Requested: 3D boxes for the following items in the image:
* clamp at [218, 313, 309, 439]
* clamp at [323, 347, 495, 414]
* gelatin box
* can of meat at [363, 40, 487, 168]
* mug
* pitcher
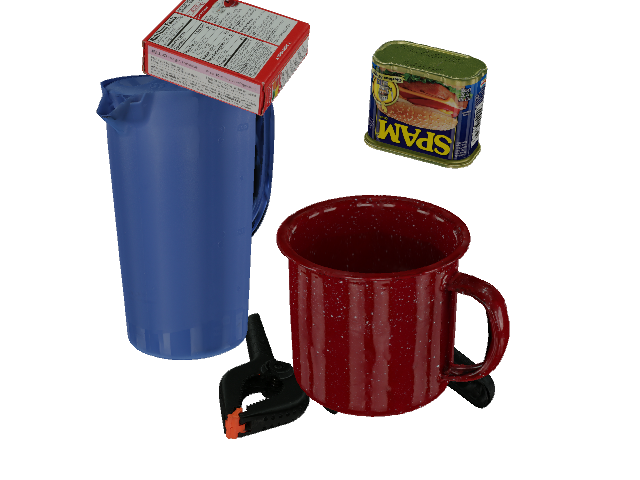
[{"bbox_3d":[-0.035,0.146,1.119,0.165,0.036,0.209,12,26,13],"label":"clamp"},{"bbox_3d":[0.061,0.068,0.780,0.120,0.039,0.171,8,35,-4],"label":"clamp"},{"bbox_3d":[-0.062,-0.125,0.700,0.089,0.030,0.073,20,48,12],"label":"gelatin box"},{"bbox_3d":[0.091,-0.119,0.926,0.102,0.084,0.057,17,37,21],"label":"can of meat"},{"bbox_3d":[0.037,0.035,0.522,0.117,0.081,0.093,12,29,26],"label":"mug"},{"bbox_3d":[-0.112,-0.027,0.942,0.149,0.243,0.145,-1,15,-5],"label":"pitcher"}]
